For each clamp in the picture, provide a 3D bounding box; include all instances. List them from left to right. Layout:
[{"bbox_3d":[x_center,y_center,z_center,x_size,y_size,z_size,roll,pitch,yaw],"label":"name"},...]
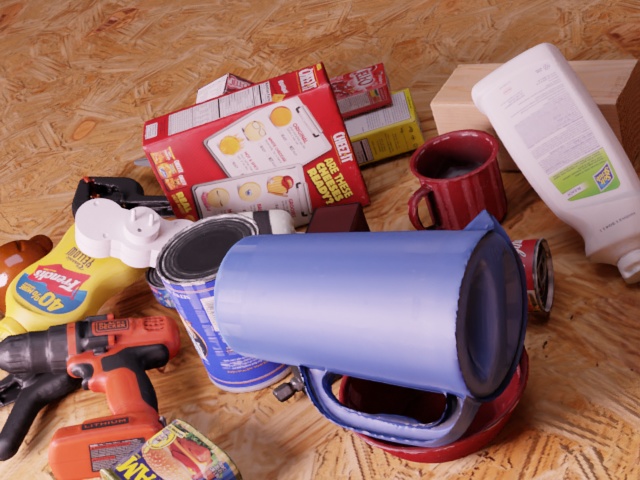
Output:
[{"bbox_3d":[-0.308,0.152,1.100,0.120,0.039,0.171,14,41,28],"label":"clamp"},{"bbox_3d":[-0.243,-0.041,1.338,0.164,0.036,0.210,-24,32,-16],"label":"clamp"}]

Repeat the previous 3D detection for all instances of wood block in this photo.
[{"bbox_3d":[0.239,-0.135,1.161,0.206,0.091,0.090,4,41,33],"label":"wood block"}]

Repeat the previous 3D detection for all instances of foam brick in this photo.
[{"bbox_3d":[0.023,0.009,1.089,0.053,0.078,0.051,-7,37,22],"label":"foam brick"}]

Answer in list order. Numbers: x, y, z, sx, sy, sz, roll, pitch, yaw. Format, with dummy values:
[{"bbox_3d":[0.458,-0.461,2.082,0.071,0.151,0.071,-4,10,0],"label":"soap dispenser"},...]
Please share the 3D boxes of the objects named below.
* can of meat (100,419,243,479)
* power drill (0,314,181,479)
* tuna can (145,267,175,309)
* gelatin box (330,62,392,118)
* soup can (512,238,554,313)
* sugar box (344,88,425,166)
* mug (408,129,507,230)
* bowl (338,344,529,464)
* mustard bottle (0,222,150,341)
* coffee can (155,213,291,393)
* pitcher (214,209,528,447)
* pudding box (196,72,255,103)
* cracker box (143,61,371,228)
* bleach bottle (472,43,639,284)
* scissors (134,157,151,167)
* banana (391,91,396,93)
[{"bbox_3d":[-0.124,0.208,0.908,0.083,0.057,0.102,-35,37,-25],"label":"can of meat"},{"bbox_3d":[-0.220,0.143,1.018,0.184,0.057,0.188,-7,36,-9],"label":"power drill"},{"bbox_3d":[-0.147,0.037,1.179,0.086,0.033,0.086,-14,34,10],"label":"tuna can"},{"bbox_3d":[0.049,-0.184,1.311,0.073,0.030,0.089,-16,25,9],"label":"gelatin box"},{"bbox_3d":[0.159,0.035,0.987,0.102,0.068,0.068,-4,37,25],"label":"soup can"},{"bbox_3d":[0.034,-0.124,1.297,0.176,0.048,0.093,-18,30,9],"label":"sugar box"},{"bbox_3d":[0.139,-0.049,1.103,0.117,0.081,0.093,-37,37,-22],"label":"mug"},{"bbox_3d":[0.099,0.133,0.891,0.162,0.055,0.162,-14,34,10],"label":"bowl"},{"bbox_3d":[-0.275,0.055,1.137,0.096,0.058,0.191,30,57,21],"label":"mustard bottle"},{"bbox_3d":[-0.083,0.061,1.015,0.103,0.140,0.103,-14,34,10],"label":"coffee can"},{"bbox_3d":[0.034,0.063,0.867,0.243,0.145,0.149,2,30,33],"label":"pitcher"},{"bbox_3d":[-0.099,-0.169,1.337,0.114,0.090,0.039,-11,62,63],"label":"pudding box"},{"bbox_3d":[-0.070,-0.087,1.196,0.214,0.164,0.072,-18,36,5],"label":"cracker box"},{"bbox_3d":[0.241,-0.066,1.021,0.103,0.068,0.251,-33,60,19],"label":"bleach bottle"},{"bbox_3d":[-0.192,-0.081,1.327,0.202,0.016,0.096,-16,56,50],"label":"scissors"},{"bbox_3d":[0.017,-0.162,1.371,0.198,0.037,0.069,-16,45,8],"label":"banana"}]
